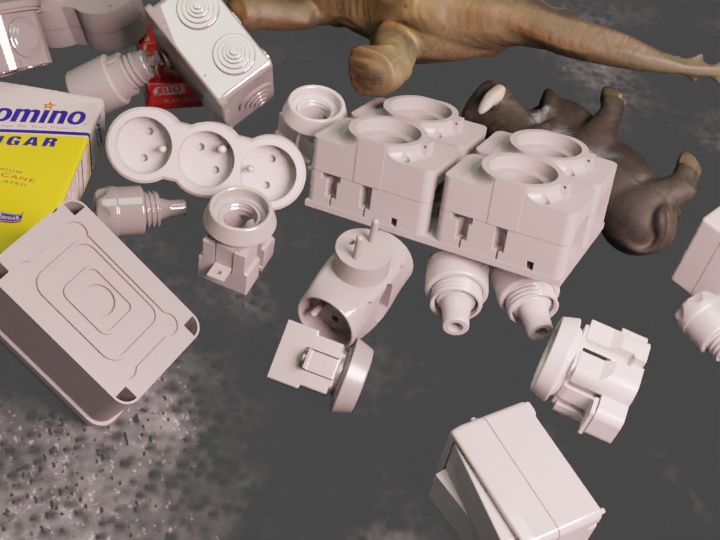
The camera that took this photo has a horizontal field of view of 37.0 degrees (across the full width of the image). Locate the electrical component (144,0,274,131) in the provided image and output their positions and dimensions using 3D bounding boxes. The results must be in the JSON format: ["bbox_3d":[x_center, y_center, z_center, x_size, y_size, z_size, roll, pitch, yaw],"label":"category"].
[{"bbox_3d":[-0.105,-0.155,0.775,0.048,0.099,0.099,-38,87,-7],"label":"electrical component"}]

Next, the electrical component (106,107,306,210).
[{"bbox_3d":[-0.107,-0.081,0.770,0.138,0.052,0.073,12,8,-4],"label":"electrical component"}]

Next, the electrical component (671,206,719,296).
[{"bbox_3d":[0.274,-0.001,0.763,0.047,0.065,0.077,-31,60,-32],"label":"electrical component"}]

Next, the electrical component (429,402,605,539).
[{"bbox_3d":[0.081,0.125,0.614,0.061,0.061,0.096,-17,54,-23],"label":"electrical component"}]

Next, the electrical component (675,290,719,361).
[{"bbox_3d":[0.247,0.045,0.737,0.035,0.035,0.061,-19,56,-26],"label":"electrical component"}]

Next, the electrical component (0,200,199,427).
[{"bbox_3d":[-0.163,0.027,0.629,0.113,0.057,0.078,47,50,-8],"label":"electrical component"}]

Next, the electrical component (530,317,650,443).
[{"bbox_3d":[0.145,0.065,0.685,0.057,0.058,0.078,24,49,7],"label":"electrical component"}]

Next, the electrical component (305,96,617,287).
[{"bbox_3d":[0.071,-0.064,0.743,0.186,0.060,0.105,19,31,20],"label":"electrical component"}]

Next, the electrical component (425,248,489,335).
[{"bbox_3d":[0.065,0.015,0.723,0.043,0.043,0.062,9,48,-3],"label":"electrical component"}]

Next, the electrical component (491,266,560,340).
[{"bbox_3d":[0.115,0.018,0.730,0.043,0.043,0.062,-1,50,-12],"label":"electrical component"}]

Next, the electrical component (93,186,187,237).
[{"bbox_3d":[-0.150,-0.041,0.737,0.061,0.035,0.035,-5,50,-18],"label":"electrical component"}]

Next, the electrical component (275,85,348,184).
[{"bbox_3d":[-0.035,-0.103,0.801,0.048,0.055,0.066,-28,59,-30],"label":"electrical component"}]

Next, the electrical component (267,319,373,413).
[{"bbox_3d":[-0.025,0.058,0.659,0.055,0.066,0.048,21,82,-3],"label":"electrical component"}]

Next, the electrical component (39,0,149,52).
[{"bbox_3d":[-0.238,-0.215,0.830,0.138,0.073,0.052,6,52,12],"label":"electrical component"}]

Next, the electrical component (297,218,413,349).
[{"bbox_3d":[0.000,0.000,0.699,0.043,0.079,0.077,29,50,16],"label":"electrical component"}]

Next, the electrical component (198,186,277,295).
[{"bbox_3d":[-0.081,-0.022,0.719,0.048,0.055,0.066,22,48,9],"label":"electrical component"}]

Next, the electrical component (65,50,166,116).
[{"bbox_3d":[-0.182,-0.142,0.801,0.078,0.040,0.040,-24,50,9],"label":"electrical component"}]

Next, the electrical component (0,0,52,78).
[{"bbox_3d":[-0.268,-0.167,0.783,0.080,0.051,0.080,-13,12,3],"label":"electrical component"}]
